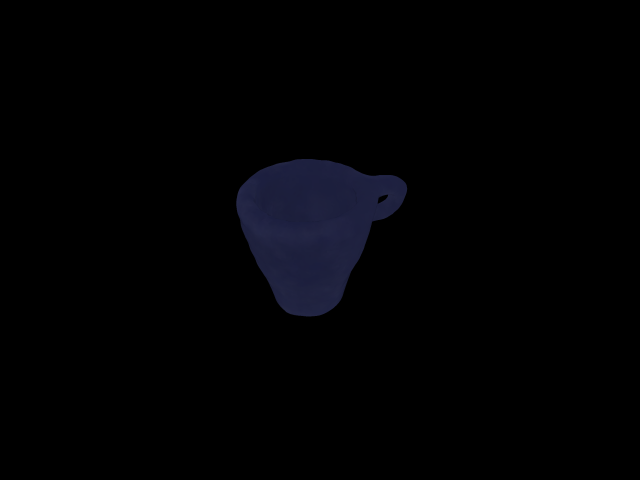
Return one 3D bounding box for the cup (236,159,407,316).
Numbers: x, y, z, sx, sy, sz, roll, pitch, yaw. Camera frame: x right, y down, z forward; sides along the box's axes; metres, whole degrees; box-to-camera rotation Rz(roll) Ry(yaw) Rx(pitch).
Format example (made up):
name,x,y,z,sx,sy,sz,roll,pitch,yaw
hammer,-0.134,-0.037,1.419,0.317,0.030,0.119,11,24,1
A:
name,x,y,z,sx,sy,sz,roll,pitch,yaw
cup,0.004,0.001,0.400,0.118,0.095,0.091,-14,40,-17
